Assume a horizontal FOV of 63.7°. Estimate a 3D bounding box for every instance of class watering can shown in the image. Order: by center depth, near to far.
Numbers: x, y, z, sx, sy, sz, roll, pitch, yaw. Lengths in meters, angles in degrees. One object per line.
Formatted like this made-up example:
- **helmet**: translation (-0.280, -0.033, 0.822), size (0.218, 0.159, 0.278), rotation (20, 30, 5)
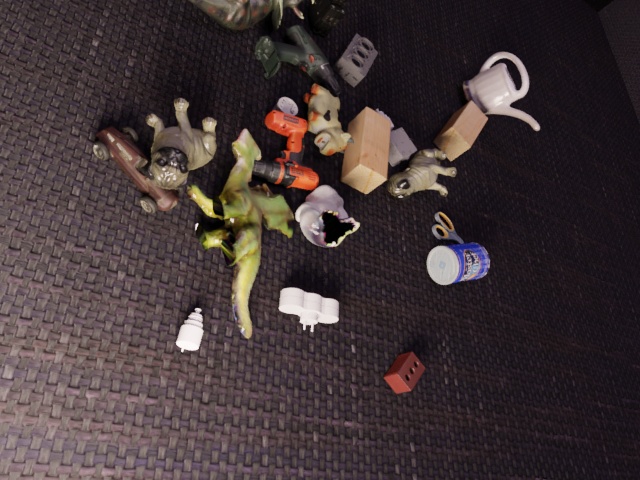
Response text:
- **watering can**: translation (0.627, -0.497, 1.806), size (0.103, 0.222, 0.354), rotation (20, 55, -48)

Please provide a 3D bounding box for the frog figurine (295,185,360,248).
- **frog figurine**: translation (0.004, -0.061, 1.207), size (0.137, 0.120, 0.162), rotation (0, 30, -28)

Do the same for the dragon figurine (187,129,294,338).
- **dragon figurine**: translation (-0.133, -0.028, 1.079), size (0.245, 0.121, 0.410), rotation (-17, 93, -47)
